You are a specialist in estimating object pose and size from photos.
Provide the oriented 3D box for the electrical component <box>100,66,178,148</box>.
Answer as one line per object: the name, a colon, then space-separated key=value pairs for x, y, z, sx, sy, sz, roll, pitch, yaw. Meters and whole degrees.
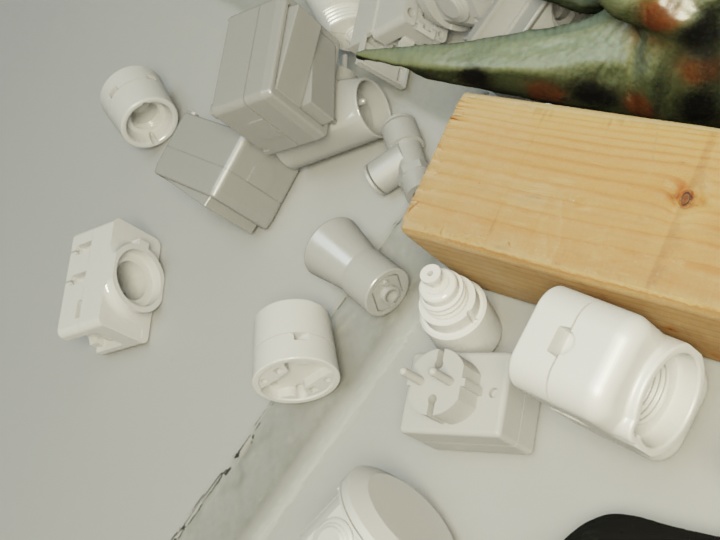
electrical component: x=-0.184 y=-0.135 z=0.901 sx=0.055 sy=0.055 sz=0.047 roll=-45 pitch=51 yaw=12

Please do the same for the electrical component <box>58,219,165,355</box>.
electrical component: x=-0.190 y=0.012 z=0.830 sx=0.056 sy=0.050 sz=0.089 roll=-16 pitch=58 yaw=33

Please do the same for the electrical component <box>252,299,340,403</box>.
electrical component: x=-0.042 y=0.051 z=0.686 sx=0.055 sy=0.055 sz=0.047 roll=-28 pitch=49 yaw=26

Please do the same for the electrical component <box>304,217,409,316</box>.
electrical component: x=0.000 y=0.000 z=0.688 sx=0.065 sy=0.044 sz=0.044 roll=39 pitch=95 yaw=39

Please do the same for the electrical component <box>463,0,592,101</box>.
electrical component: x=0.119 y=-0.159 z=0.650 sx=0.121 sy=0.079 sz=0.063 roll=-55 pitch=23 yaw=3

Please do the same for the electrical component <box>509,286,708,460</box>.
electrical component: x=0.125 y=0.052 z=0.518 sx=0.059 sy=0.095 sz=0.053 roll=23 pitch=84 yaw=44

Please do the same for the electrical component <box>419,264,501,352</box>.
electrical component: x=0.053 y=0.022 z=0.610 sx=0.040 sy=0.078 sz=0.040 roll=-13 pitch=54 yaw=18

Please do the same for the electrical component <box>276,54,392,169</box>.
electrical component: x=-0.020 y=-0.118 z=0.764 sx=0.077 sy=0.043 sz=0.079 roll=-16 pitch=58 yaw=33

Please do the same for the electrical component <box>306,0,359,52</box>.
electrical component: x=-0.012 y=-0.191 z=0.795 sx=0.043 sy=0.043 sz=0.081 roll=-38 pitch=49 yaw=18

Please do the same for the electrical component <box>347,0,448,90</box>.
electrical component: x=0.030 y=-0.172 z=0.742 sx=0.064 sy=0.042 sz=0.081 roll=-15 pitch=59 yaw=51

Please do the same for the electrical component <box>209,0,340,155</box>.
electrical component: x=-0.052 y=-0.136 z=0.724 sx=0.061 sy=0.062 sz=0.096 roll=-12 pitch=60 yaw=35

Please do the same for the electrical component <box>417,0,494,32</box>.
electrical component: x=0.078 y=-0.194 z=0.695 sx=0.051 sy=0.080 sz=0.080 roll=24 pitch=84 yaw=48

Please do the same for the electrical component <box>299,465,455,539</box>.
electrical component: x=0.011 y=0.148 z=0.573 sx=0.051 sy=0.080 sz=0.080 roll=-49 pitch=46 yaw=17

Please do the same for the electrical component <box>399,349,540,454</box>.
electrical component: x=0.051 y=0.066 z=0.585 sx=0.066 sy=0.077 sz=0.047 roll=-4 pitch=65 yaw=38

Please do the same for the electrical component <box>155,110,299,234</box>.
electrical component: x=-0.105 y=-0.072 z=0.796 sx=0.096 sy=0.062 sz=0.061 roll=23 pitch=84 yaw=44
